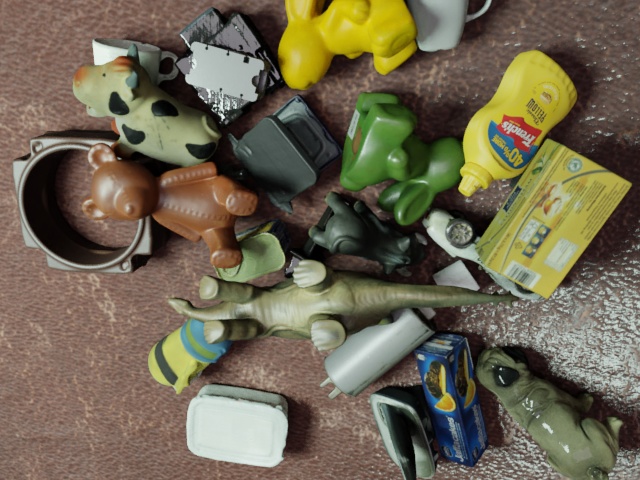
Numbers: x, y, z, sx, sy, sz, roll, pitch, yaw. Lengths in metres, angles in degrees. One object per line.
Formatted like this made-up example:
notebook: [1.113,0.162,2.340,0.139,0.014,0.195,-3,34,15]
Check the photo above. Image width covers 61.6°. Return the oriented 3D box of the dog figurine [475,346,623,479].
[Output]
dog figurine: [0.319,0.251,0.779,0.190,0.172,0.121,33,97,-13]

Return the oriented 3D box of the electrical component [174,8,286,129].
electrical component: [-0.123,-0.236,0.720,0.115,0.058,0.134,-35,102,13]

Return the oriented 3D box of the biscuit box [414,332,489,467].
biscuit box: [0.205,0.246,0.829,0.063,0.059,0.202,0,113,47]

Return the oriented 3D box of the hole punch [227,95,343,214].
hole punch: [-0.044,-0.123,0.743,0.142,0.092,0.116,49,138,-13]

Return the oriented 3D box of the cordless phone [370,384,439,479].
cordless phone: [0.135,0.318,0.807,0.089,0.184,0.146,-16,105,6]

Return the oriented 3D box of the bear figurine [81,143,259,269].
bear figurine: [-0.195,-0.047,0.686,0.196,0.132,0.120,8,115,-31]

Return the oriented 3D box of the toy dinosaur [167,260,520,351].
toy dinosaur: [0.013,0.084,0.708,0.472,0.198,0.105,-2,84,19]

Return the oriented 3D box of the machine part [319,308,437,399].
machine part: [0.090,0.158,0.816,0.079,0.079,0.243,43,107,-8]

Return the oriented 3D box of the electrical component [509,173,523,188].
electrical component: [0.325,-0.066,0.723,0.119,0.075,0.047,22,109,-5]

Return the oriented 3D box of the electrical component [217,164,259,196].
electrical component: [-0.135,-0.077,0.778,0.094,0.021,0.063,-2,127,34]

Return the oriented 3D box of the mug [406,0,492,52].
mug: [0.157,-0.294,0.668,0.110,0.081,0.107,-6,118,-3]

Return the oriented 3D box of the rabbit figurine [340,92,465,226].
rabbit figurine: [0.122,-0.100,0.712,0.170,0.121,0.159,11,107,-14]

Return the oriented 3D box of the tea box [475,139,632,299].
tea box: [0.282,-0.026,0.664,0.098,0.068,0.169,29,107,-4]

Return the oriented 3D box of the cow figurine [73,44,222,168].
cow figurine: [-0.215,-0.159,0.685,0.194,0.085,0.127,23,131,-39]

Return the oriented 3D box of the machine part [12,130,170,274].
machine part: [-0.329,-0.055,0.785,0.202,0.087,0.200,4,109,6]

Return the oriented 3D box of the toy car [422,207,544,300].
toy car: [0.234,0.020,0.758,0.202,0.073,0.056,34,105,-5]

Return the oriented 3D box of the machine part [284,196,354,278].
machine part: [-0.002,-0.002,0.780,0.039,0.084,0.139,35,97,24]

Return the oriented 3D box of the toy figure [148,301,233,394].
toy figure: [-0.195,0.162,0.845,0.089,0.082,0.180,49,115,10]

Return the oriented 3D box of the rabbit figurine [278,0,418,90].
rabbit figurine: [0.017,-0.262,0.665,0.173,0.122,0.162,-30,98,15]

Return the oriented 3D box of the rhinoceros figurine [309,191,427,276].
rhinoceros figurine: [0.074,-0.003,0.732,0.112,0.190,0.073,33,102,42]
